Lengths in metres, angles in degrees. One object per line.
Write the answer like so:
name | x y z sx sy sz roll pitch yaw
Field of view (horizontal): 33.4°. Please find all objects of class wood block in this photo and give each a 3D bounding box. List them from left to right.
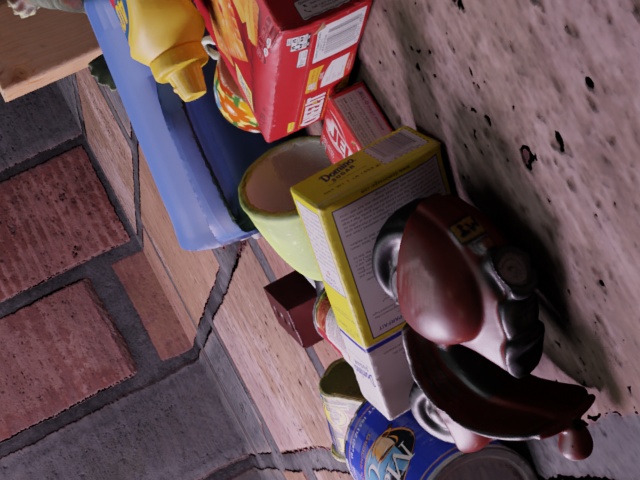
wood block | -0.269 -0.237 1.168 0.091 0.206 0.090 64 167 -7

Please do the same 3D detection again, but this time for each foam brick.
foam brick | -0.018 0.072 1.140 0.078 0.051 0.053 36 151 62

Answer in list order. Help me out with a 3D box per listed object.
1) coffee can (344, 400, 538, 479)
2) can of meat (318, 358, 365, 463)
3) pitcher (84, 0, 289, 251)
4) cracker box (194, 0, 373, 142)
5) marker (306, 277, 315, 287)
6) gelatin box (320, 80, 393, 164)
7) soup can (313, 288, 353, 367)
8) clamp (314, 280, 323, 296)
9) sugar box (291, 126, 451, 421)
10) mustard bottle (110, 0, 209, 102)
coffee can | 0.091 0.182 0.833 0.103 0.102 0.140 68 166 -20
can of meat | 0.053 0.157 0.959 0.102 0.057 0.084 7 129 28
pitcher | -0.109 -0.118 0.927 0.149 0.144 0.243 2 121 51
cracker box | -0.053 -0.196 0.724 0.214 0.072 0.164 61 166 13
marker | -0.017 0.024 1.119 0.121 0.020 0.020 44 157 54
gelatin box | 0.034 -0.056 0.751 0.089 0.030 0.073 59 165 15
soup can | 0.045 0.076 0.879 0.102 0.068 0.068 40 154 58
clamp | -0.007 0.001 0.997 0.120 0.039 0.171 52 160 20
sugar box | 0.051 0.024 0.700 0.048 0.093 0.176 39 152 52
mustard bottle | -0.128 -0.187 0.752 0.191 0.058 0.096 64 169 2
